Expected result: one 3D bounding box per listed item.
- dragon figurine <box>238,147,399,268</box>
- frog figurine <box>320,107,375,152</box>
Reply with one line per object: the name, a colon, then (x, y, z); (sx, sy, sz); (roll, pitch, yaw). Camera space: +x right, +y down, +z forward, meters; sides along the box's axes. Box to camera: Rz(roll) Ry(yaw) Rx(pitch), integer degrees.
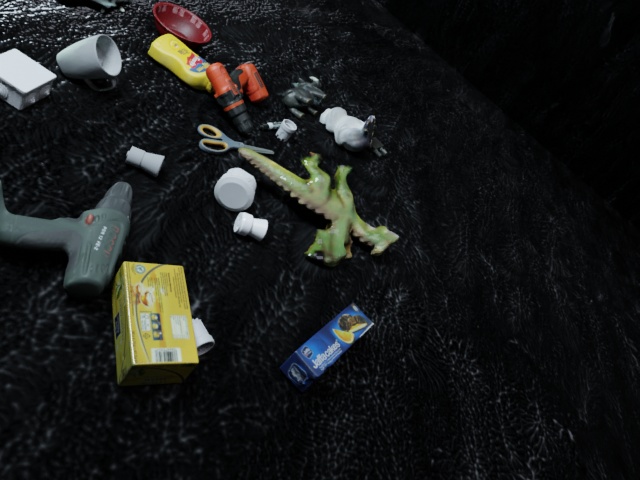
dragon figurine: (0.003, -0.058, 1.148); (0.409, 0.120, 0.248); (12, 52, -30)
frog figurine: (0.073, -0.322, 1.502); (0.159, 0.120, 0.140); (8, 43, 16)
